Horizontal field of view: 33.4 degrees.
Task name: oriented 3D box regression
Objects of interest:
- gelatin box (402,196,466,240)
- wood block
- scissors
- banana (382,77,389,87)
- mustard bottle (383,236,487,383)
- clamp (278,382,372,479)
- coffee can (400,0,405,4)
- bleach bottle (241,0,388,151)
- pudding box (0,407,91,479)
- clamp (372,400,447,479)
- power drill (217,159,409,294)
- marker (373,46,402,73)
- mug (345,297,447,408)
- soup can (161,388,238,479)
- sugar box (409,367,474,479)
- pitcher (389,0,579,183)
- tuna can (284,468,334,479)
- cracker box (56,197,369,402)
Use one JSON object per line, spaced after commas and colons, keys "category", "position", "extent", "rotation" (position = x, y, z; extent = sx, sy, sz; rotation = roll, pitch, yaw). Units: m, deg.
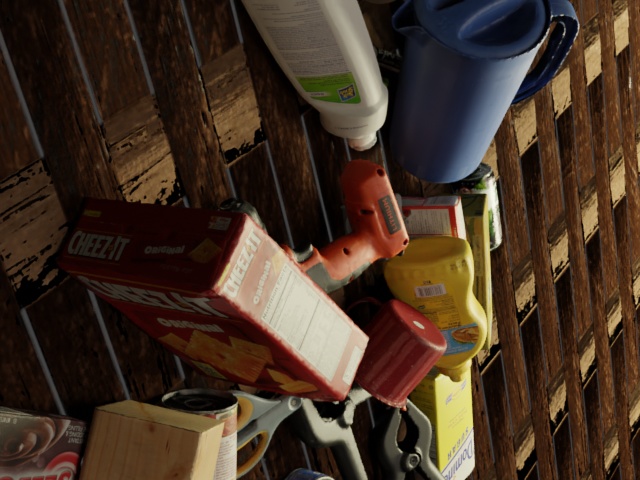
{"category": "gelatin box", "position": [0.117, -0.011, 1.195], "extent": [0.030, 0.089, 0.073], "rotation": [-54, 138, -54]}
{"category": "wood block", "position": [-0.147, 0.241, 0.850], "extent": [0.090, 0.090, 0.206], "rotation": [30, 71, -81]}
{"category": "scissors", "position": [-0.042, 0.148, 1.031], "extent": [0.201, 0.016, 0.096], "rotation": [-44, 124, -22]}
{"category": "banana", "position": [0.021, -0.223, 1.026], "extent": [0.198, 0.069, 0.037], "rotation": [75, 11, -50]}
{"category": "mustard bottle", "position": [0.137, 0.087, 1.198], "extent": [0.058, 0.096, 0.191], "rotation": [-80, 156, -53]}
{"category": "clamp", "position": [0.022, 0.176, 1.146], "extent": [0.209, 0.036, 0.164], "rotation": [47, 51, -43]}
{"category": "coffee can", "position": [0.152, -0.243, 1.186], "extent": [0.102, 0.103, 0.140], "rotation": [-58, 139, -30]}
{"category": "bleach bottle", "position": [-0.001, -0.177, 1.005], "extent": [0.250, 0.103, 0.068], "rotation": [63, 37, -48]}
{"category": "pudding box", "position": [-0.229, 0.171, 0.790], "extent": [0.113, 0.039, 0.090], "rotation": [23, 78, -54]}
{"category": "clamp", "position": [0.109, 0.259, 1.265], "extent": [0.120, 0.039, 0.171], "rotation": [-10, 107, -36]}
{"category": "power drill", "position": [-0.007, 0.001, 1.030], "extent": [0.187, 0.057, 0.184], "rotation": [-39, 125, -26]}
{"category": "marker", "position": [0.064, -0.196, 1.145], "extent": [0.120, 0.020, 0.020], "rotation": [5, 93, -54]}
{"category": "mug", "position": [0.072, 0.109, 1.139], "extent": [0.081, 0.117, 0.093], "rotation": [-52, 156, 16]}
{"category": "soup can", "position": [-0.107, 0.189, 0.941], "extent": [0.068, 0.069, 0.102], "rotation": [-10, 105, -53]}
{"category": "sugar box", "position": [0.154, 0.229, 1.336], "extent": [0.093, 0.048, 0.176], "rotation": [-31, 120, -48]}
{"category": "pitcher", "position": [0.151, -0.165, 1.095], "extent": [0.144, 0.149, 0.243], "rotation": [-51, 166, -27]}
{"category": "tuna can", "position": [-0.014, 0.285, 1.121], "extent": [0.085, 0.034, 0.086], "rotation": [-15, 109, -53]}
{"category": "cracker box", "position": [-0.082, 0.053, 0.865], "extent": [0.213, 0.164, 0.072], "rotation": [47, 57, -48]}
